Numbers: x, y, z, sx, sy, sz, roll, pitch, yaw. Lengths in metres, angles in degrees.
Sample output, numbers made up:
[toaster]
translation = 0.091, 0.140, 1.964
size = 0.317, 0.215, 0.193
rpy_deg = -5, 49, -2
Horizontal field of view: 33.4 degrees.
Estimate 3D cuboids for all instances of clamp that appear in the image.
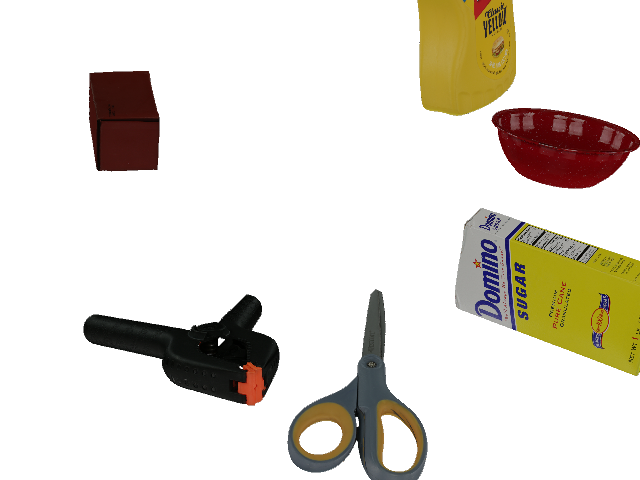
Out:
[clamp]
translation = -0.086, 0.086, 0.889
size = 0.164, 0.036, 0.210
rpy_deg = -10, 16, -31

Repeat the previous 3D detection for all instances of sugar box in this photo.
[sugar box]
translation = 0.207, 0.043, 0.936
size = 0.176, 0.093, 0.048
rpy_deg = 18, 35, 25

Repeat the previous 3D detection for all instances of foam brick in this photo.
[foam brick]
translation = -0.166, -0.102, 0.900
size = 0.053, 0.051, 0.078
rpy_deg = -3, 39, -14

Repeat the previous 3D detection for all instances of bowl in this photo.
[bowl]
translation = 0.265, -0.098, 1.175
size = 0.162, 0.055, 0.162
rpy_deg = 6, 22, -3

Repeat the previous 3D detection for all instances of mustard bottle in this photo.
[mustard bottle]
translation = 0.106, -0.195, 0.778
size = 0.058, 0.191, 0.096
rpy_deg = 18, 40, 36

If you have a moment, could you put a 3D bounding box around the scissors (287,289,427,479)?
[scissors]
translation = 0.017, 0.094, 0.722
size = 0.096, 0.016, 0.202
rpy_deg = -4, 32, -9
